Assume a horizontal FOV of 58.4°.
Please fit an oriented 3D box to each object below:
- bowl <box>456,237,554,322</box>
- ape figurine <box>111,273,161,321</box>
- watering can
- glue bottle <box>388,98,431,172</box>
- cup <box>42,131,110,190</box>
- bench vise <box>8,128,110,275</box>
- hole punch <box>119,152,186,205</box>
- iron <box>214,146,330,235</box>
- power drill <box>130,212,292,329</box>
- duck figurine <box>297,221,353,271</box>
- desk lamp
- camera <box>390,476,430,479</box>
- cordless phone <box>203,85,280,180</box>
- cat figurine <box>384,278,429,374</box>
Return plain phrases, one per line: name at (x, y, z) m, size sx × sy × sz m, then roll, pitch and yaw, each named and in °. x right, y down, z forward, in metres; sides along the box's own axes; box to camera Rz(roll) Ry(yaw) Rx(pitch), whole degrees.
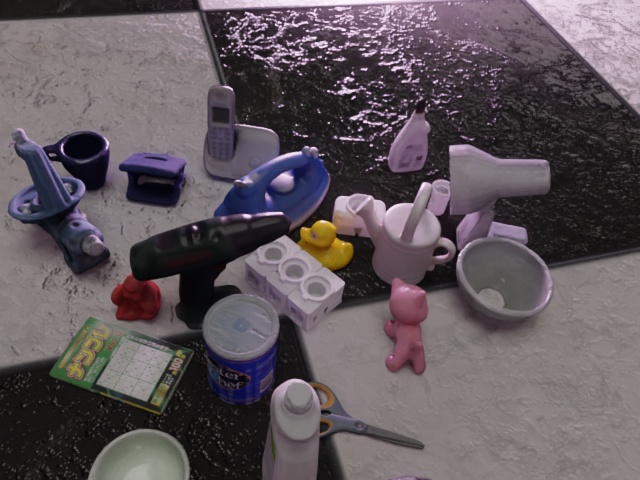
bowl at (0.308, 0.079, 0.988) m, size 0.167 × 0.075 × 0.167 m, roll 4°, pitch 49°, yaw -4°
ape figurine at (-0.284, 0.083, 0.891) m, size 0.077 × 0.092 × 0.076 m, roll 36°, pitch 54°, yaw 22°
watering can at (0.144, -0.016, 0.968) m, size 0.173 × 0.194 × 0.101 m, roll 6°, pitch 49°, yaw -2°
glue bottle at (0.189, -0.212, 1.156) m, size 0.078 × 0.173 × 0.037 m, roll -7°, pitch 51°, yaw -13°
cup at (-0.443, -0.138, 1.057) m, size 0.118 × 0.095 × 0.091 m, roll -3°, pitch 50°, yaw -10°
bench vise at (-0.411, -0.066, 0.917) m, size 0.207 × 0.220 × 0.122 m, roll 23°, pitch 51°, yaw 12°
hole punch at (-0.311, -0.130, 1.071) m, size 0.108 × 0.091 × 0.101 m, roll 7°, pitch 49°, yaw -2°
iron at (-0.067, -0.105, 1.050) m, size 0.118 × 0.141 × 0.259 m, roll 39°, pitch 55°, yaw 24°
power drill at (-0.160, 0.044, 0.865) m, size 0.230 × 0.208 × 0.075 m, roll -9°, pitch 51°, yaw -15°
duck figurine at (0.009, 0.004, 1.004) m, size 0.104 × 0.086 × 0.077 m, roll 8°, pitch 49°, yaw -1°
desk lamp at (0.305, -0.066, 1.020) m, size 0.203 × 0.213 × 0.118 m, roll 10°, pitch 49°, yaw 1°
camera at (0.077, 0.360, 0.698) m, size 0.137 × 0.101 × 0.143 m, roll 8°, pitch 49°, yaw -1°
cordless phone at (-0.150, -0.204, 1.094) m, size 0.147 × 0.185 × 0.094 m, roll 4°, pitch 49°, yaw -4°
cat figurine at (0.141, 0.127, 0.895) m, size 0.067 × 0.118 × 0.127 m, roll 2°, pitch 49°, yaw -6°
